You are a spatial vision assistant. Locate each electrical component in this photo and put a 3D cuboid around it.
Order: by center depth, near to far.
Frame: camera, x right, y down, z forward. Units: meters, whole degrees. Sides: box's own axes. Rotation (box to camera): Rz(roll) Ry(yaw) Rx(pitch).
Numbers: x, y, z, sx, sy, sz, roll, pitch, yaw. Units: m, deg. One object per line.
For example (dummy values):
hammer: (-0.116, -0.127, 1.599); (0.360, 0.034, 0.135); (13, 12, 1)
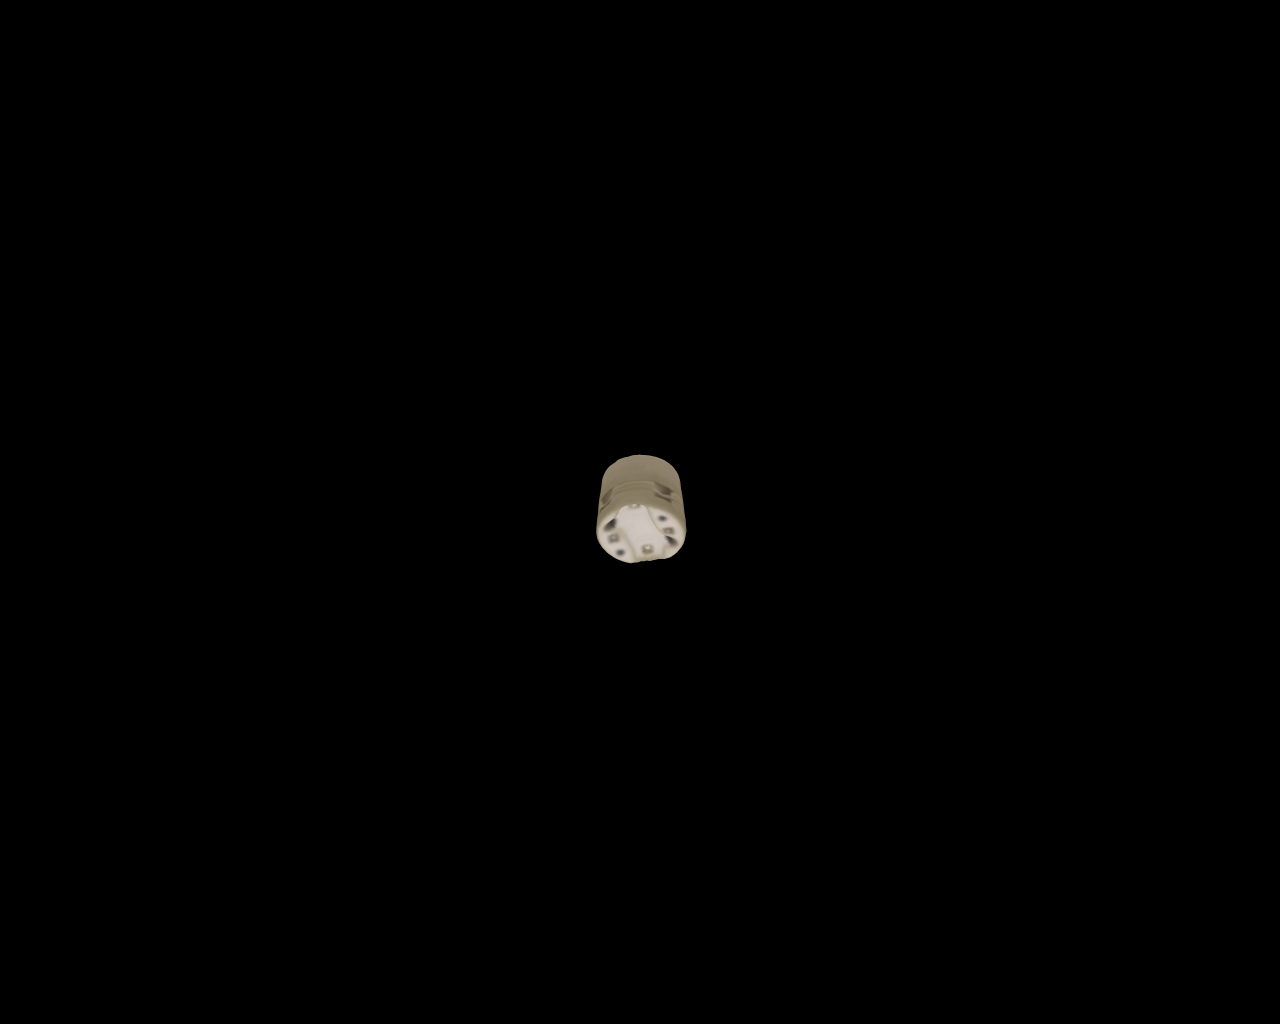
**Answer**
electrical component: (0.001, -0.003, 0.650); (0.055, 0.047, 0.055); (0, -43, 0)
